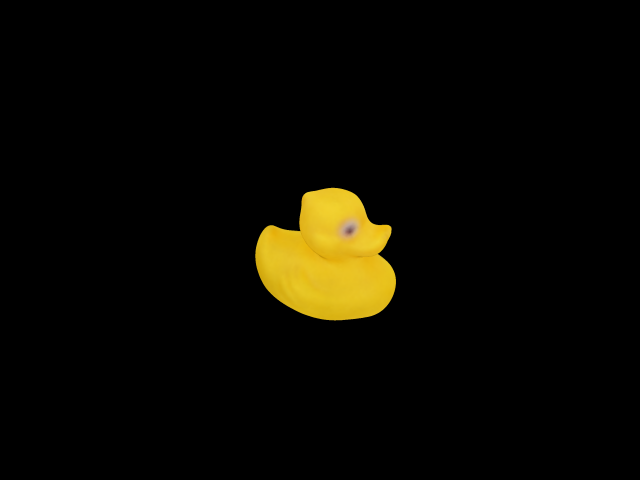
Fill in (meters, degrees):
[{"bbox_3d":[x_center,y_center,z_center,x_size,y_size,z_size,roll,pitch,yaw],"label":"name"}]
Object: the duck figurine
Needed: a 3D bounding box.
[{"bbox_3d":[0.004,0.001,0.400,0.104,0.086,0.077,14,43,15],"label":"duck figurine"}]
